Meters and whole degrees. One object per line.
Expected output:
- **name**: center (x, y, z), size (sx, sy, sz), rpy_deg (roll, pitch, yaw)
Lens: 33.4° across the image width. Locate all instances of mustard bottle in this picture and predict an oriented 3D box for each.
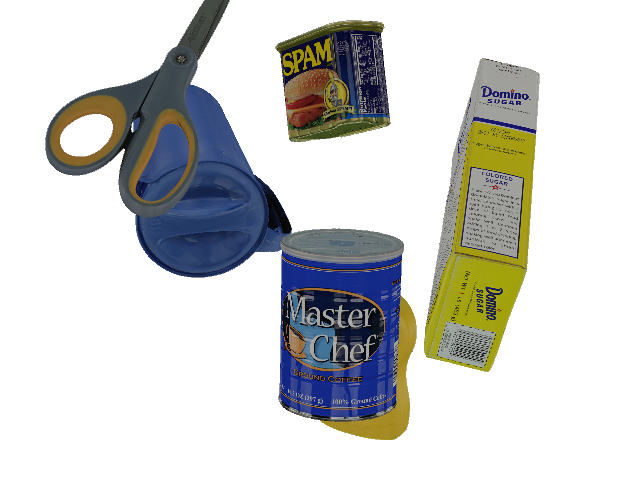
- **mustard bottle**: center (0.051, 0.106, 1.112), size (0.096, 0.192, 0.058), rpy_deg (11, 15, 26)

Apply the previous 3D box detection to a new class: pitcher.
- **pitcher**: center (-0.131, -0.073, 1.155), size (0.145, 0.149, 0.243), rpy_deg (-21, 33, -1)

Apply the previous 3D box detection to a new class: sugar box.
- **sugar box**: center (0.099, -0.019, 0.639), size (0.048, 0.176, 0.093), rpy_deg (14, -43, 4)

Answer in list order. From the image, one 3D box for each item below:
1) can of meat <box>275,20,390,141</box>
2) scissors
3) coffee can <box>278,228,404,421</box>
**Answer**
- **can of meat**: center (0.011, -0.131, 0.898), size (0.057, 0.084, 0.102), rpy_deg (-6, -1, -38)
- **scissors**: center (-0.104, -0.103, 0.640), size (0.096, 0.201, 0.016), rpy_deg (7, -31, -5)
- **coffee can**: center (0.016, 0.068, 0.901), size (0.103, 0.140, 0.103), rpy_deg (1, 12, 0)
